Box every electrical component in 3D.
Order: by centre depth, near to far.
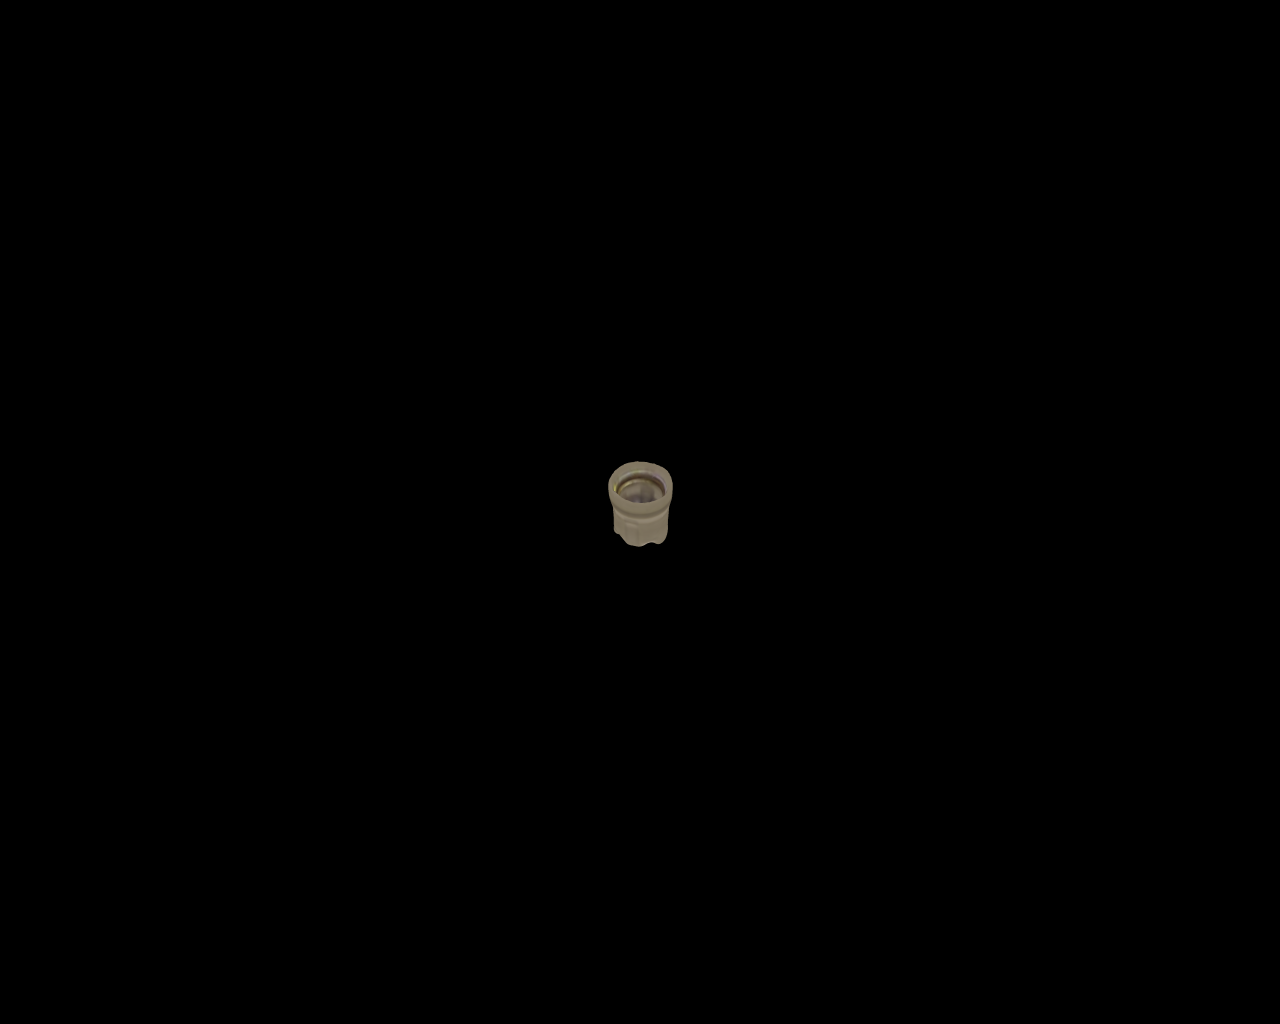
[{"bbox_3d":[0.001,-0.003,0.650,0.040,0.040,0.046,0,-44,0],"label":"electrical component"}]
